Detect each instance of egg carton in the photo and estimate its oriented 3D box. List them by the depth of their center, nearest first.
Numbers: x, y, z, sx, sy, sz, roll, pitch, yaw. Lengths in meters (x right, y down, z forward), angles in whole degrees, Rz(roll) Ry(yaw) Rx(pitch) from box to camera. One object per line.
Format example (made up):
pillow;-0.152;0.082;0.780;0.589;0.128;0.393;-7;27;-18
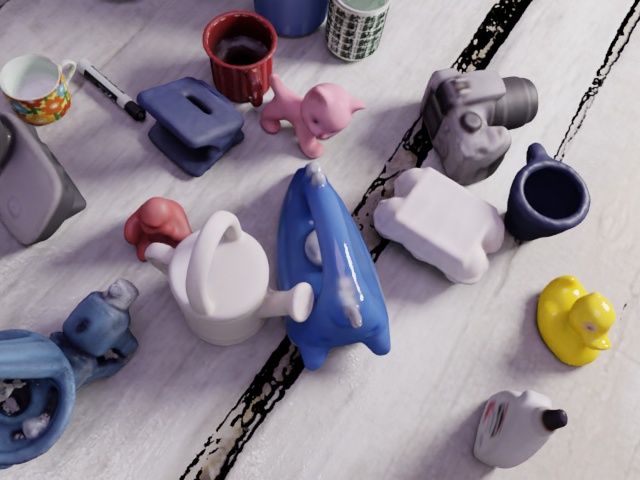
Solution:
egg carton;0.144;-0.018;0.690;0.150;0.069;0.107;32;69;9

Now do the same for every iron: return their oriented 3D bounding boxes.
iron;0.006;0.002;0.631;0.119;0.141;0.258;-11;69;-9

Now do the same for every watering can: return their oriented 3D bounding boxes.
watering can;-0.093;0.037;0.579;0.173;0.194;0.101;0;68;-5

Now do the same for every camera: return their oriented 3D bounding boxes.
camera;0.217;-0.162;0.739;0.137;0.101;0.143;-12;69;-10

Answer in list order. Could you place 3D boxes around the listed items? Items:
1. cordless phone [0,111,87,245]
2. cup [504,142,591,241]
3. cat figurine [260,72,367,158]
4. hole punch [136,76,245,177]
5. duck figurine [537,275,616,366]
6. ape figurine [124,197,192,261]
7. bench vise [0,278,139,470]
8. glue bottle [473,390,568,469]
cordless phone;-0.341;-0.090;0.615;0.094;0.185;0.147;-39;76;-18
cup;0.261;-0.050;0.700;0.092;0.095;0.117;-5;68;-7
cat figurine;-0.011;-0.166;0.712;0.127;0.118;0.067;30;68;8
hole punch;-0.157;-0.153;0.708;0.108;0.091;0.101;39;70;11
duck figurine;0.299;0.085;0.652;0.077;0.086;0.104;-5;68;-6
ape figurine;-0.183;-0.019;0.650;0.077;0.092;0.076;23;68;5
bench vise;-0.267;0.105;0.523;0.121;0.220;0.207;21;67;4
glue bottle;0.198;0.180;0.557;0.037;0.173;0.078;19;67;4
